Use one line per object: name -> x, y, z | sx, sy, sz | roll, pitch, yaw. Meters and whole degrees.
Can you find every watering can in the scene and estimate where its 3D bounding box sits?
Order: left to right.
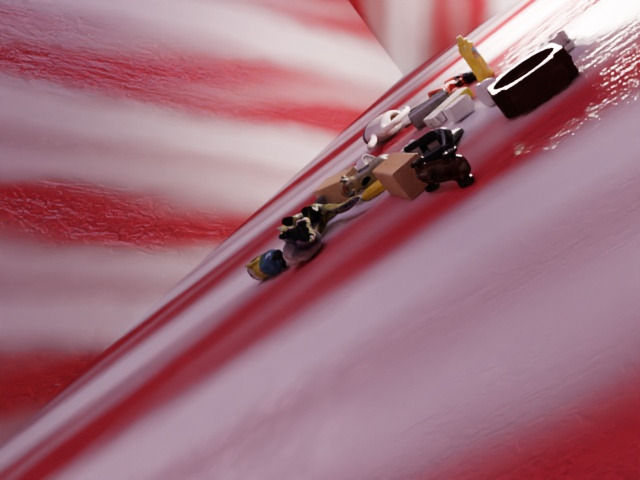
watering can -> 0.265, -0.481, 2.284 | 0.353, 0.103, 0.222 | -45, 13, -28

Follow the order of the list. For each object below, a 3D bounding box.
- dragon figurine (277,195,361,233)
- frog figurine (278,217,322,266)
dragon figurine -> 0.005, -0.087, 1.724 | 0.406, 0.121, 0.247 | -24, 11, 30
frog figurine -> -0.059, 0.024, 1.568 | 0.140, 0.123, 0.156 | -57, -16, -32
